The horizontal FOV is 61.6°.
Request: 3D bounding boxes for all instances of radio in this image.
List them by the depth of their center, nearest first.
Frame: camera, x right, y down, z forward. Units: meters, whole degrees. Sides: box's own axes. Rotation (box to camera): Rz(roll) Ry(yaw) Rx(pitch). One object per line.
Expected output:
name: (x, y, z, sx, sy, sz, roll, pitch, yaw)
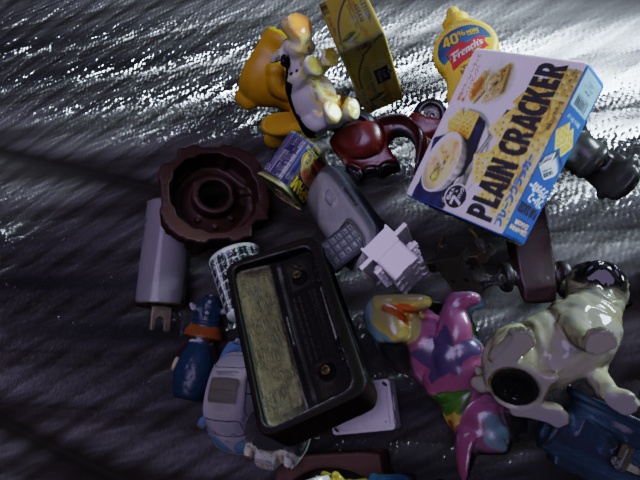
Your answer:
radio: (-0.025, 0.115, 0.656, 0.131, 0.073, 0.230, -22, 57, 4)

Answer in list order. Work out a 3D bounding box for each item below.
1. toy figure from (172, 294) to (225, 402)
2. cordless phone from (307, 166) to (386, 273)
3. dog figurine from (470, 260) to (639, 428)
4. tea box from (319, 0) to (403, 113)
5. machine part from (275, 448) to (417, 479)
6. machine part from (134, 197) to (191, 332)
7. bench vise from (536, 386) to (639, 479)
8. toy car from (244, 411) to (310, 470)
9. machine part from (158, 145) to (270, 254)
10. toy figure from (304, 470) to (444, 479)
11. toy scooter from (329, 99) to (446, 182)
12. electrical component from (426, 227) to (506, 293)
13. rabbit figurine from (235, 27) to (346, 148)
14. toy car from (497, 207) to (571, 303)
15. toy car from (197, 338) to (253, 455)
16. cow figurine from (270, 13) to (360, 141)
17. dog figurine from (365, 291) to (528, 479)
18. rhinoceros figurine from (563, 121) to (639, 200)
toy figure: (-0.179, 0.158, 0.799, 0.058, 0.064, 0.154, -16, 58, 53)
cordless phone: (-0.002, -0.003, 0.782, 0.184, 0.088, 0.147, -38, 67, 8)
dog figurine: (0.266, 0.102, 0.613, 0.172, 0.190, 0.121, -6, 112, 26)
tea box: (0.065, -0.274, 0.795, 0.068, 0.169, 0.098, -23, 70, 11)
machine part: (0.026, 0.364, 0.656, 0.201, 0.087, 0.201, -10, 72, 15)
machine part: (-0.245, 0.023, 0.850, 0.079, 0.079, 0.243, -3, 74, 16)
bench vise: (0.369, 0.201, 0.584, 0.224, 0.128, 0.240, 24, 86, 20)
toy car: (-0.033, 0.202, 0.702, 0.074, 0.056, 0.202, 6, 45, 20)
machine part: (-0.164, -0.064, 0.827, 0.179, 0.056, 0.179, 5, 68, -13)
toy figure: (0.049, 0.300, 0.580, 0.180, 0.082, 0.089, -5, 70, 13)
toy scooter: (0.107, -0.129, 0.791, 0.184, 0.075, 0.135, -9, 72, 10)
electrical component: (0.191, 0.029, 0.709, 0.078, 0.102, 0.045, 48, 63, -9)
rabbit figurine: (-0.040, -0.225, 0.847, 0.173, 0.122, 0.162, 32, 81, 4)
toy car: (0.272, -0.014, 0.714, 0.089, 0.053, 0.202, -2, 73, -5)
toy car: (-0.110, 0.213, 0.737, 0.109, 0.103, 0.161, 1, 76, 17)
cow figurine: (-0.020, -0.230, 0.770, 0.098, 0.068, 0.167, -20, 96, 50)
dog figurine: (0.151, 0.174, 0.666, 0.192, 0.108, 0.219, -4, 75, 15)
rhinoceros figurine: (0.326, -0.122, 0.706, 0.073, 0.112, 0.190, -52, 52, 18)
